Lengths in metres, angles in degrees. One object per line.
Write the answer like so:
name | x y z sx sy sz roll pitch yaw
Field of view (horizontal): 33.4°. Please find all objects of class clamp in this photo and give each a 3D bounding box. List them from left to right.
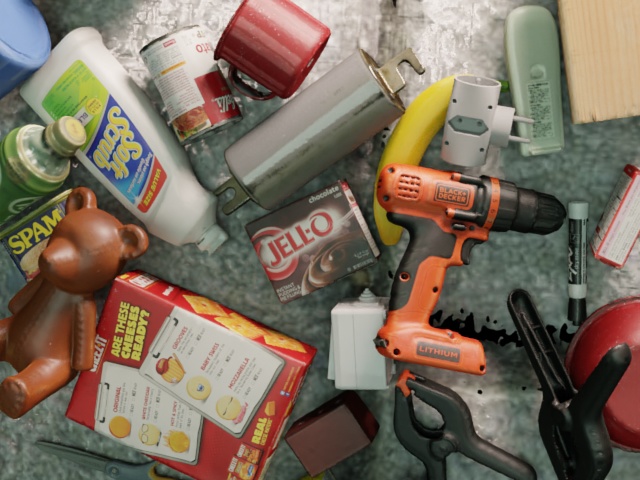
clamp | 0.122 0.213 1.076 0.120 0.039 0.171 -42 90 11
clamp | 0.234 0.154 1.018 0.036 0.165 0.210 -17 119 -19

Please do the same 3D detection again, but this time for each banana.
banana | 0.099 -0.089 1.032 0.069 0.037 0.198 37 104 4

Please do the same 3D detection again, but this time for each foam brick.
foam brick | 0.012 0.196 1.087 0.078 0.053 0.051 -33 91 14

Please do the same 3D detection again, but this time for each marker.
marker | 0.248 0.023 1.029 0.020 0.020 0.121 0 99 11

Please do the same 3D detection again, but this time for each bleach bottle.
bleach bottle | -0.182 -0.090 1.077 0.103 0.068 0.251 -43 91 17

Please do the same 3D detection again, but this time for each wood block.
wood block | 0.258 -0.213 0.953 0.091 0.090 0.206 -7 98 13

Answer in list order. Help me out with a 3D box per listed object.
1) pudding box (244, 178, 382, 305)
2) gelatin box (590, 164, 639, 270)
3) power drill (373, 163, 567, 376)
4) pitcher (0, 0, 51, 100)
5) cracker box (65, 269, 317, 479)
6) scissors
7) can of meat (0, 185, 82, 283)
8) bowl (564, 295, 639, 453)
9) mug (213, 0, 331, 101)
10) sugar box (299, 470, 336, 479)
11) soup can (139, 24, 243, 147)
pudding box | -0.007 0.001 1.067 0.114 0.039 0.090 -25 93 14
gelatin box | 0.282 -0.022 0.986 0.030 0.073 0.089 23 102 5
power drill | 0.132 0.029 1.005 0.184 0.057 0.187 10 85 -6
pitcher | -0.391 -0.169 1.046 0.243 0.149 0.145 -28 62 24
cracker box | -0.132 0.147 1.100 0.214 0.072 0.164 24 102 8
scissors | -0.215 0.269 1.164 0.202 0.016 0.096 0 99 12
can of meat | -0.273 0.005 1.114 0.102 0.057 0.084 -30 95 15
bowl | 0.315 0.135 1.015 0.162 0.055 0.162 2 99 11
mug | -0.048 -0.181 1.027 0.081 0.093 0.117 34 129 -1
sugar box | -0.063 0.303 1.099 0.176 0.093 0.048 -31 91 14
soup can | -0.127 -0.152 1.052 0.068 0.068 0.102 -24 93 14
